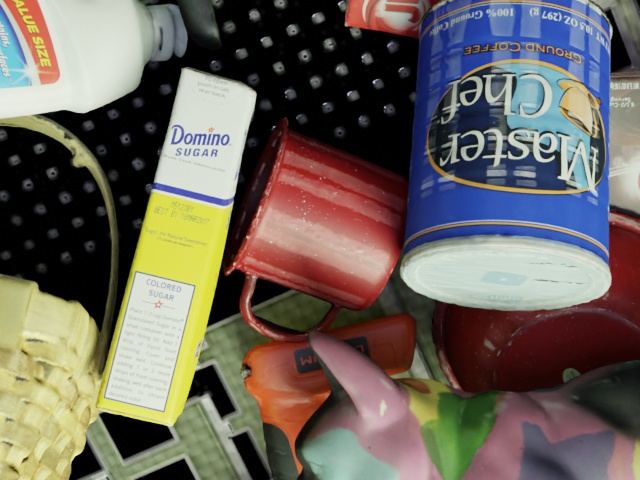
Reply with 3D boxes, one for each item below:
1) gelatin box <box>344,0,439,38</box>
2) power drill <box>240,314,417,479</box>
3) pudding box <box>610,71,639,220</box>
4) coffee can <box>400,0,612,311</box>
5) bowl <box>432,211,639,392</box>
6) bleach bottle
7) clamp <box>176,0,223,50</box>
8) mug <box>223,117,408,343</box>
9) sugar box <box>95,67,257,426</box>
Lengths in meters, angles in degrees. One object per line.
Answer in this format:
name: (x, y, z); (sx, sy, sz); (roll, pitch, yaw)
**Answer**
gelatin box: (0.056, -0.152, 0.572); (0.073, 0.030, 0.089); (10, 132, -4)
power drill: (0.037, 0.141, 0.610); (0.184, 0.057, 0.187); (-11, 79, -2)
pudding box: (0.209, -0.052, 0.608); (0.113, 0.039, 0.090); (-1, 105, 1)
coffee can: (0.097, -0.045, 0.548); (0.103, 0.103, 0.140); (6, 72, -2)
bowl: (0.144, 0.065, 0.607); (0.162, 0.055, 0.162); (3, 116, 7)
bleach bottle: (-0.192, -0.111, 0.546); (0.250, 0.068, 0.102); (-7, 96, -25)
clamp: (-0.079, -0.188, 0.573); (0.171, 0.039, 0.120); (34, 81, -5)
mug: (-0.004, 0.001, 0.592); (0.081, 0.093, 0.117); (21, 83, -10)
sugar box: (-0.073, 0.005, 0.570); (0.048, 0.093, 0.176); (16, 85, -4)
